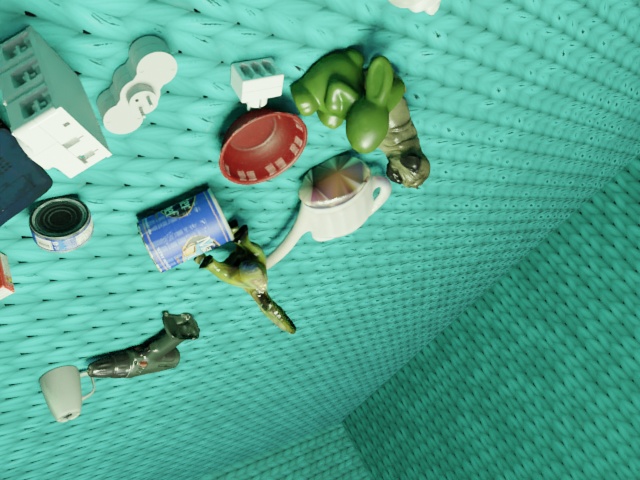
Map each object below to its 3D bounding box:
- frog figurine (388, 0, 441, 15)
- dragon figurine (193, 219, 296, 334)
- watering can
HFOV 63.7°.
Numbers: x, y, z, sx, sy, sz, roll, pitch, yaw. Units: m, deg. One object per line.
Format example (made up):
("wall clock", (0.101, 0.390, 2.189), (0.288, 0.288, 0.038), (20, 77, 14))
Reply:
("frog figurine", (0.149, -0.377, 0.731), (0.138, 0.124, 0.156), (-48, 141, -11))
("dragon figurine", (-0.118, 0.092, 1.018), (0.123, 0.413, 0.239), (-44, 114, -9))
("watering can", (0.003, -0.055, 1.102), (0.349, 0.106, 0.220), (-29, 151, -8))
